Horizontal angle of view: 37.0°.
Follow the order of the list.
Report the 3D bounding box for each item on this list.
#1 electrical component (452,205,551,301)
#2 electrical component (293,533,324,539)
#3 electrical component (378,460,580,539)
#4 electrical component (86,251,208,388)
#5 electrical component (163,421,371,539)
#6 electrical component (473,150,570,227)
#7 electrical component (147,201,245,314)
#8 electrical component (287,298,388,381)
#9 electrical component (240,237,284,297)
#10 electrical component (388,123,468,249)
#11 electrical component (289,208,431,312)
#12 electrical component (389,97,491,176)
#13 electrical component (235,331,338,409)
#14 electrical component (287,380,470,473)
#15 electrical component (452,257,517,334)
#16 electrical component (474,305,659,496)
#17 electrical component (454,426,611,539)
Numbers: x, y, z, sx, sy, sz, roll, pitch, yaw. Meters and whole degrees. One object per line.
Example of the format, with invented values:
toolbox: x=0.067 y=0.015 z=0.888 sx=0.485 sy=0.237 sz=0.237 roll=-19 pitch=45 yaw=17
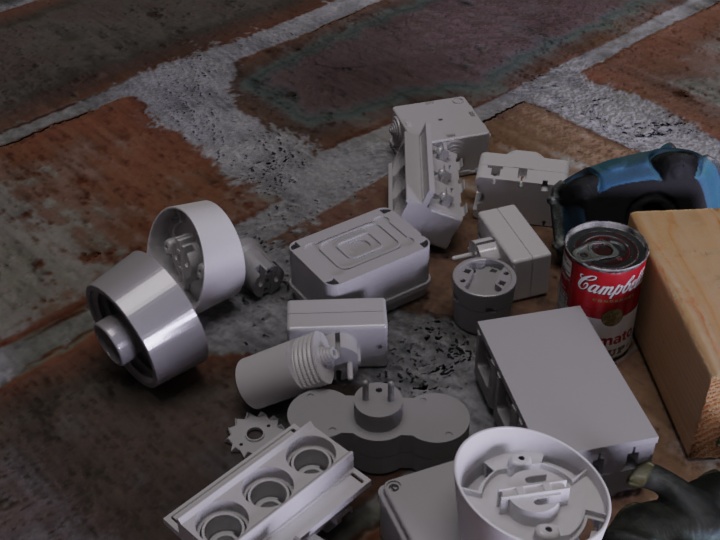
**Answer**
electrical component: x=0.123 y=-0.013 z=0.990 sx=0.076 sy=0.047 sz=0.083 roll=-13 pitch=39 yaw=-12
electrical component: x=-0.007 y=0.229 z=0.670 sx=0.121 sy=0.063 sz=0.079 roll=25 pitch=45 yaw=29
electrical component: x=0.081 y=0.185 z=0.732 sx=0.109 sy=0.056 sz=0.108 roll=-14 pitch=40 yaw=-16
electrical component: x=-0.181 y=0.045 z=0.877 sx=0.060 sy=0.108 sz=0.108 roll=-34 pitch=49 yaw=-27
electrical component: x=-0.062 y=0.169 z=0.748 sx=0.079 sy=0.063 sz=0.121 roll=31 pitch=48 yaw=33
electrical component: x=0.162 y=-0.083 z=1.076 sx=0.089 sy=0.050 sz=0.055 roll=7 pitch=39 yaw=9
electrical component: x=-0.148 y=-0.011 z=0.956 sx=0.064 sy=0.099 sz=0.099 roll=-21 pitch=42 yaw=-33
electrical component: x=-0.018 y=0.065 z=0.893 sx=0.083 sy=0.047 sz=0.075 roll=-2 pitch=39 yaw=-1
electrical component: x=-0.097 y=-0.002 z=0.987 sx=0.040 sy=0.040 sz=0.046 roll=-27 pitch=51 yaw=-29
electrical component: x=0.065 y=-0.077 z=1.058 sx=0.063 sy=0.078 sz=0.121 roll=18 pitch=36 yaw=-13
electrical component: x=0.000 y=0.000 z=0.968 sx=0.113 sy=0.057 sz=0.078 roll=-23 pitch=43 yaw=-26
electrical component: x=0.086 y=-0.142 z=1.155 sx=0.100 sy=0.048 sz=0.099 roll=-10 pitch=39 yaw=-12
electrical component: x=-0.053 y=0.078 z=0.851 sx=0.081 sy=0.043 sz=0.043 roll=-22 pitch=31 yaw=26
electrical component: x=0.014 y=0.111 z=0.813 sx=0.138 sy=0.073 sz=0.052 roll=2 pitch=38 yaw=3
electrical component: x=0.108 y=0.024 z=0.944 sx=0.055 sy=0.047 sz=0.055 roll=0 pitch=38 yaw=0
electrical component: x=0.153 y=0.104 z=0.829 sx=0.089 sy=0.061 sz=0.150 roll=-8 pitch=39 yaw=-10
electrical component: x=0.107 y=0.147 z=0.678 sx=0.099 sy=0.064 sz=0.099 roll=0 pitch=38 yaw=0
